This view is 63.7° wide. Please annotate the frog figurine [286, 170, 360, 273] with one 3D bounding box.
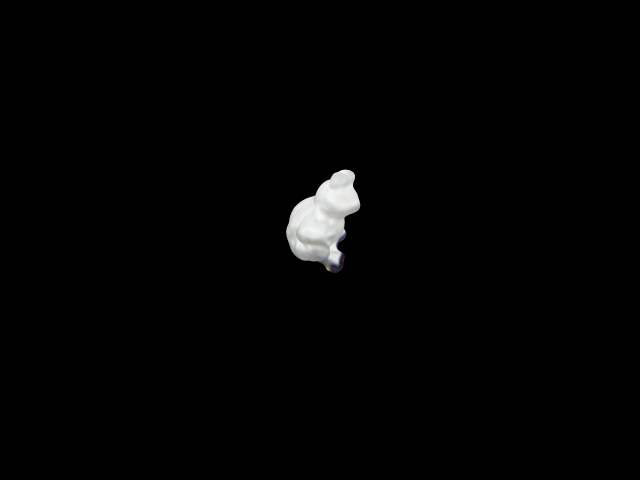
[{"bbox_3d":[0.003,-0.043,0.850,0.123,0.155,0.140,18,49,16],"label":"frog figurine"}]
